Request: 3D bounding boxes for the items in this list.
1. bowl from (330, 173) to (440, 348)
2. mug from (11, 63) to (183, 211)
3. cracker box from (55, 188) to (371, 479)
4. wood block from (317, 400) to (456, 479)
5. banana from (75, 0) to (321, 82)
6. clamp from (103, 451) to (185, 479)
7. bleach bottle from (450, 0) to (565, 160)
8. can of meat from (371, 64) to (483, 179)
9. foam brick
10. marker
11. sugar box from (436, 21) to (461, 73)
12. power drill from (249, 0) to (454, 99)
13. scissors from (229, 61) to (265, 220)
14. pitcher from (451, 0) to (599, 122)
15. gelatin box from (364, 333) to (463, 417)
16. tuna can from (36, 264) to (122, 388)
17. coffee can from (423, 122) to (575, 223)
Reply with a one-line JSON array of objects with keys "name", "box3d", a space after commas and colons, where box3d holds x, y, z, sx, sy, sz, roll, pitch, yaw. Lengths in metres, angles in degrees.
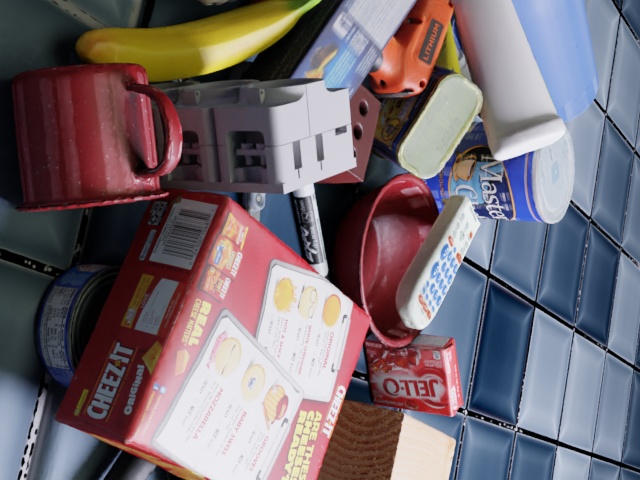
[{"name": "bowl", "box3d": [0.056, 0.017, 0.997, 0.161, 0.055, 0.162, -10, 101, -57]}, {"name": "mug", "box3d": [-0.132, -0.063, 0.641, 0.093, 0.117, 0.081, -13, 100, -55]}, {"name": "cracker box", "box3d": [-0.061, 0.084, 0.730, 0.213, 0.072, 0.164, 42, 63, -52]}, {"name": "wood block", "box3d": [0.049, 0.199, 0.937, 0.206, 0.090, 0.091, 41, 59, -66]}, {"name": "banana", "box3d": [-0.089, -0.141, 0.741, 0.197, 0.070, 0.037, -24, 70, -35]}, {"name": "clamp", "box3d": [-0.114, 0.137, 0.760, 0.120, 0.039, 0.171, 20, 73, -62]}, {"name": "bleach bottle", "box3d": [0.153, -0.202, 0.983, 0.102, 0.068, 0.251, 4, 68, -83]}, {"name": "can of meat", "box3d": [0.090, -0.112, 0.970, 0.057, 0.084, 0.102, 29, 96, -30]}, {"name": "foam brick", "box3d": [0.012, -0.093, 0.918, 0.053, 0.051, 0.078, 33, 66, -54]}, {"name": "marker", "box3d": [-0.006, 0.001, 0.931, 0.020, 0.020, 0.121, -39, 125, -49]}, {"name": "sugar box", "box3d": [0.093, -0.198, 1.039, 0.093, 0.048, 0.176, -46, 131, -45]}, {"name": "power drill", "box3d": [0.033, -0.220, 0.902, 0.187, 0.057, 0.184, 32, 74, -38]}, {"name": "scissors", "box3d": [-0.043, -0.045, 0.870, 0.096, 0.016, 0.202, -23, 113, -53]}, {"name": "pitcher", "box3d": [0.228, -0.233, 1.190, 0.242, 0.149, 0.145, 56, 33, -48]}, {"name": "gelatin box", "box3d": [0.090, 0.128, 1.030, 0.030, 0.089, 0.073, -35, 123, -50]}, {"name": "tuna can", "box3d": [-0.146, 0.058, 0.704, 0.086, 0.034, 0.086, -9, 101, -57]}, {"name": "coffee can", "box3d": [0.177, -0.071, 1.097, 0.102, 0.141, 0.103, -9, 101, -57]}]
